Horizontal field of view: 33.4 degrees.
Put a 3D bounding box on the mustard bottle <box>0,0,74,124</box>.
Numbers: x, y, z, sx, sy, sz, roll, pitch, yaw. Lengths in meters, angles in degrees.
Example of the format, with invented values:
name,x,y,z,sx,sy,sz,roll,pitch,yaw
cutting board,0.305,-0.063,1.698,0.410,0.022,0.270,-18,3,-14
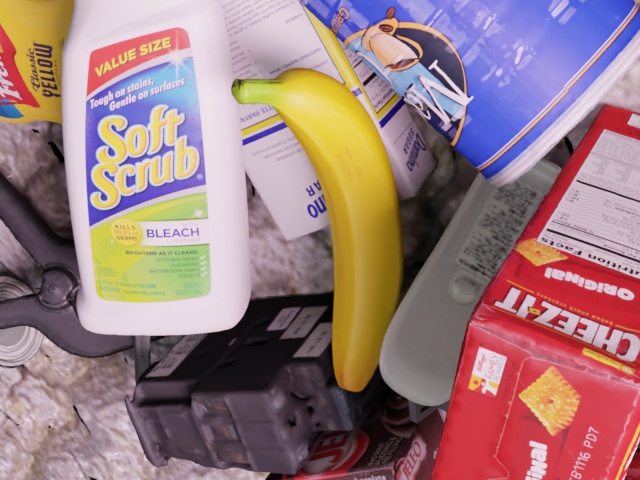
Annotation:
name,x,y,z,sx,sy,sz,roll,pitch,yaw
mustard bottle,-0.175,-0.115,0.633,0.192,0.058,0.096,13,127,22

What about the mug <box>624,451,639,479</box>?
name,x,y,z,sx,sy,sz,roll,pitch,yaw
mug,0.168,0.152,0.579,0.082,0.093,0.117,-2,151,23

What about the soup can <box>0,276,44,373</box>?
name,x,y,z,sx,sy,sz,roll,pitch,yaw
soup can,-0.259,0.067,0.777,0.102,0.068,0.068,-14,110,33

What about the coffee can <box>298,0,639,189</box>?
name,x,y,z,sx,sy,sz,roll,pitch,yaw
coffee can,0.065,-0.107,0.481,0.140,0.102,0.103,43,128,-1

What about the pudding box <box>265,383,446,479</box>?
name,x,y,z,sx,sy,sz,roll,pitch,yaw
pudding box,0.031,0.118,0.624,0.090,0.113,0.039,-16,106,33

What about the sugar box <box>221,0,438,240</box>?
name,x,y,z,sx,sy,sz,roll,pitch,yaw
sugar box,-0.019,-0.093,0.572,0.094,0.048,0.176,-18,111,35

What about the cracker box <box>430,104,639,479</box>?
name,x,y,z,sx,sy,sz,roll,pitch,yaw
cracker box,0.115,0.057,0.480,0.072,0.213,0.164,20,125,18

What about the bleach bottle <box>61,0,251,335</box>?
name,x,y,z,sx,sy,sz,roll,pitch,yaw
bleach bottle,-0.093,-0.068,0.549,0.102,0.068,0.251,0,123,5

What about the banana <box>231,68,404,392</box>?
name,x,y,z,sx,sy,sz,roll,pitch,yaw
banana,0.010,-0.012,0.538,0.037,0.069,0.198,36,152,52

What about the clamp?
name,x,y,z,sx,sy,sz,roll,pitch,yaw
clamp,-0.175,0.020,0.706,0.171,0.039,0.120,10,99,-2

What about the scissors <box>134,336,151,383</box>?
name,x,y,z,sx,sy,sz,roll,pitch,yaw
scissors,-0.098,0.025,0.661,0.096,0.016,0.202,-10,94,34
